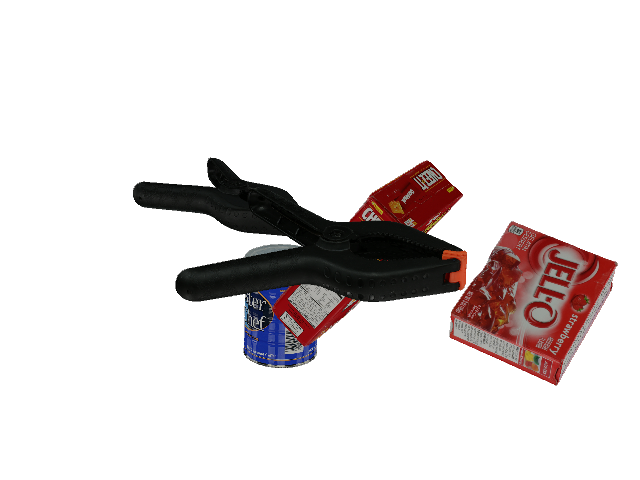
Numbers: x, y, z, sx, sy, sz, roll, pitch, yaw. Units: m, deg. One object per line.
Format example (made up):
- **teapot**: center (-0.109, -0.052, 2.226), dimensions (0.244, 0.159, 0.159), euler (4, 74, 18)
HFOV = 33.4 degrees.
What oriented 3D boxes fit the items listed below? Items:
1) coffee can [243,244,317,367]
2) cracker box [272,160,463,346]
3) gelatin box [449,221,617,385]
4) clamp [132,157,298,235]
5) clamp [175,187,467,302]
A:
- **coffee can**: center (-0.053, 0.087, 1.447), dimensions (0.103, 0.140, 0.103), euler (2, 20, -1)
- **cracker box**: center (0.054, 0.013, 1.276), dimensions (0.214, 0.072, 0.164), euler (-49, -8, 33)
- **gelatin box**: center (0.132, 0.036, 0.661), dimensions (0.073, 0.089, 0.030), euler (24, -35, 23)
- **clamp**: center (-0.095, -0.038, 1.033), dimensions (0.120, 0.039, 0.172), euler (-26, 34, -37)
- **clamp**: center (0.009, 0.005, 0.831), dimensions (0.210, 0.036, 0.164), euler (4, 30, 10)
